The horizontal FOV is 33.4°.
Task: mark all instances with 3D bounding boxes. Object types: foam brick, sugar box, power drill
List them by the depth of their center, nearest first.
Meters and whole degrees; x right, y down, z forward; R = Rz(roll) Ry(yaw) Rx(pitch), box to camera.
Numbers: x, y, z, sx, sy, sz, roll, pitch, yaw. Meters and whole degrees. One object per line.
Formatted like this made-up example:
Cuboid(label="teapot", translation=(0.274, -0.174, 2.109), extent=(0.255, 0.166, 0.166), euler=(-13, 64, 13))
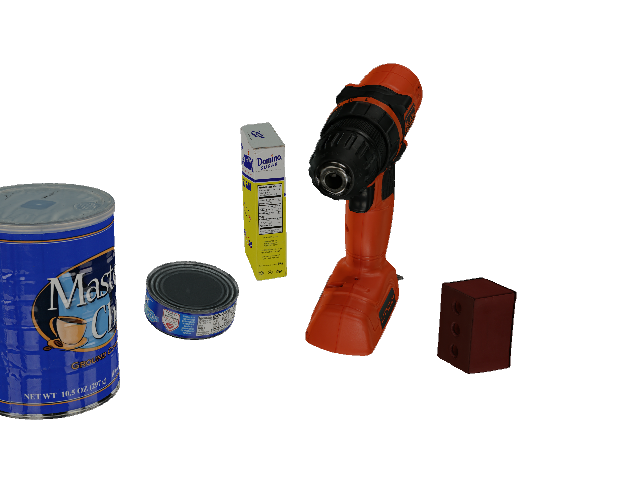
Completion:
Cuboid(label="power drill", translation=(0.028, -0.016, 0.751), extent=(0.057, 0.188, 0.184), euler=(13, 29, 13))
Cuboid(label="foam brick", translation=(0.148, 0.080, 1.014), extent=(0.051, 0.078, 0.053), euler=(-8, 18, -30))
Cuboid(label="sugar box", translation=(-0.071, -0.049, 1.328), extent=(0.048, 0.176, 0.093), euler=(-8, 25, -12))

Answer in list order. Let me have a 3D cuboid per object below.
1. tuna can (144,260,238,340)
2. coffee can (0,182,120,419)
Cuboid(label="tuna can", translation=(-0.120, 0.055, 0.992), extent=(0.086, 0.034, 0.086), euler=(8, 29, -5))
Cuboid(label="coffee can", translation=(-0.195, 0.040, 0.751), extent=(0.103, 0.140, 0.103), euler=(2, 18, -1))
